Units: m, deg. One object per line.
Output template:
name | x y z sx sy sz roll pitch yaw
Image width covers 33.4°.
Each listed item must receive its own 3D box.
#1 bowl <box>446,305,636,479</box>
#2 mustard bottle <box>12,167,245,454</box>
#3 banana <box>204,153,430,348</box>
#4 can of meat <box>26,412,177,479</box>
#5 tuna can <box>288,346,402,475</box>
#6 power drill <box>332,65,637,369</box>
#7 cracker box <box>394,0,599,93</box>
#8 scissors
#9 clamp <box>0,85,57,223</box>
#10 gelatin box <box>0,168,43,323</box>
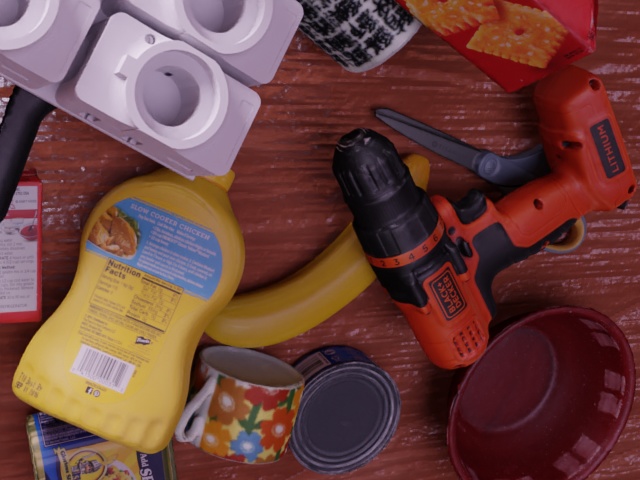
bowl | 0.153 0.114 0.791 0.161 0.055 0.162 -8 111 -21
mustard bottle | -0.098 0.021 0.629 0.096 0.058 0.191 23 82 4
banana | -0.001 0.018 0.699 0.197 0.037 0.069 -30 118 -11
can of meat | -0.137 0.150 0.676 0.083 0.057 0.102 -11 111 -18
tuna can | 0.011 0.118 0.742 0.086 0.034 0.086 -8 111 -21
power drill | 0.108 -0.032 0.688 0.187 0.057 0.184 -37 123 -13
cracker box | 0.067 -0.208 0.581 0.213 0.072 0.164 33 54 -30
scissors | 0.131 -0.064 0.740 0.201 0.016 0.096 39 88 -30
clamp | -0.160 -0.088 0.579 0.171 0.039 0.120 -33 109 -14
gelatin box | -0.198 0.004 0.611 0.073 0.030 0.089 -2 109 -22
